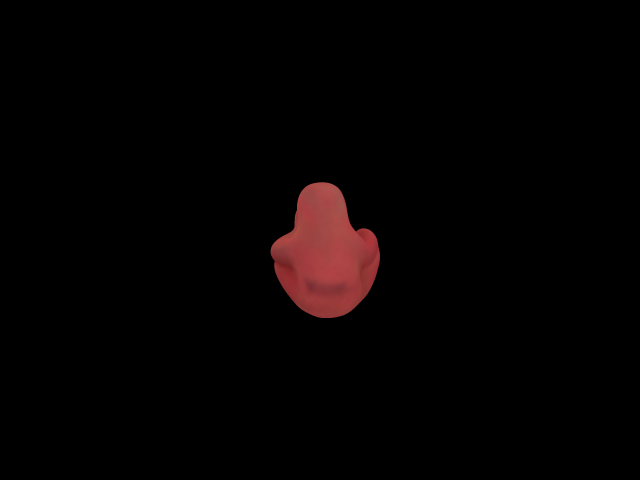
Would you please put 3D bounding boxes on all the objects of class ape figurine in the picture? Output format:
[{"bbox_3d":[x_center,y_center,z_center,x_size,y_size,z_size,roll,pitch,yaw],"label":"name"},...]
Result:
[{"bbox_3d":[0.004,0.001,0.400,0.077,0.092,0.076,3,33,6],"label":"ape figurine"}]
